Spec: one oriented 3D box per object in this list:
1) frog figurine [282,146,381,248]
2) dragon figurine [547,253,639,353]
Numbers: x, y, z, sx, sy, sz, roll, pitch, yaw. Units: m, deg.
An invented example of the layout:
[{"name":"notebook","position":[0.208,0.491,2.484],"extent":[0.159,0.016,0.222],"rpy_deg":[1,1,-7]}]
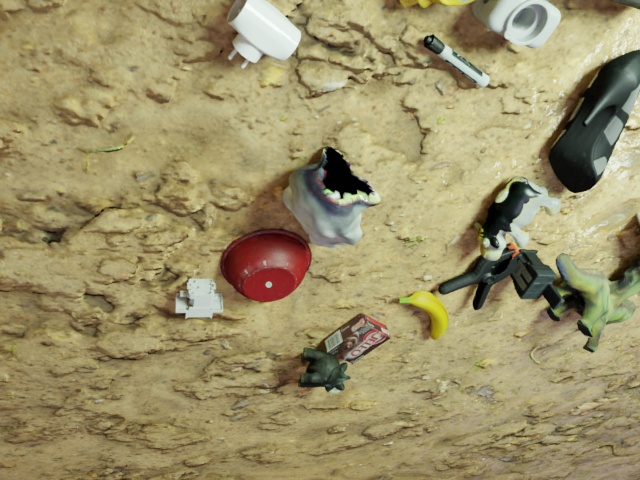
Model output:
[{"name":"frog figurine","position":[0.002,-0.039,0.778],"extent":[0.137,0.125,0.156],"rpy_deg":[33,135,1]},{"name":"dragon figurine","position":[0.620,0.094,1.112],"extent":[0.243,0.124,0.402],"rpy_deg":[-36,136,-5]}]
